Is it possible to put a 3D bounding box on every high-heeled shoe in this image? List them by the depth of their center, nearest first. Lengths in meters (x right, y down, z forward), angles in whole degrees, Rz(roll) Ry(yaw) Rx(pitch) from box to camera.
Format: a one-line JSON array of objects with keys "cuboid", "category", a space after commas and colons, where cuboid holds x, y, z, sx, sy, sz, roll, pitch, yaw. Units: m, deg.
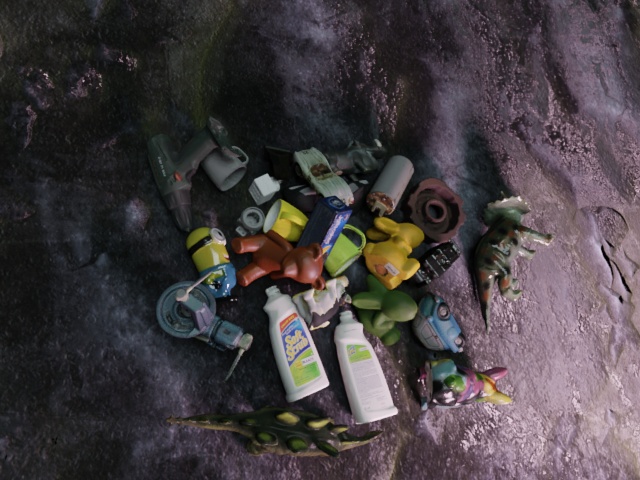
[{"cuboid": [0.026, -0.122, 1.367, 0.145, 0.086, 0.249, 33, 41, 27], "category": "high-heeled shoe"}]

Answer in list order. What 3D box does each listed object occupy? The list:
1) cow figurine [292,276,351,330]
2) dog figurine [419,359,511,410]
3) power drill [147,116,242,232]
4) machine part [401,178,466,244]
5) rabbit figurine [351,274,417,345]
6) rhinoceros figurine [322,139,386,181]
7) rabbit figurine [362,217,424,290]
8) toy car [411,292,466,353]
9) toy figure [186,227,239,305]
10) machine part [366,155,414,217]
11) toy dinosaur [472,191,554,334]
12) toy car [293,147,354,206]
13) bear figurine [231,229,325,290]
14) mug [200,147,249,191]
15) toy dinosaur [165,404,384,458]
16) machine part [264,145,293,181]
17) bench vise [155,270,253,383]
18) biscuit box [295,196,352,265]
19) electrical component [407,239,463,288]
[{"cuboid": [0.019, 0.142, 1.247, 0.167, 0.068, 0.098, -20, 87, -46], "category": "cow figurine"}, {"cuboid": [0.350, 0.340, 1.267, 0.219, 0.191, 0.108, 0, 66, -4], "category": "dog figurine"}, {"cuboid": [-0.279, -0.161, 1.206, 0.232, 0.207, 0.086, 60, 20, 13], "category": "power drill"}, {"cuboid": [0.303, -0.075, 1.442, 0.179, 0.056, 0.179, 6, 73, -18], "category": "machine part"}, {"cuboid": [0.159, 0.150, 1.255, 0.159, 0.170, 0.121, 39, 64, -5], "category": "rabbit figurine"}, {"cuboid": [0.086, -0.207, 1.402, 0.190, 0.073, 0.112, -13, 68, -21], "category": "rhinoceros figurine"}, {"cuboid": [0.187, 0.017, 1.350, 0.162, 0.121, 0.173, 41, 59, 11], "category": "rabbit figurine"}, {"cuboid": [0.281, 0.214, 1.326, 0.103, 0.109, 0.161, -29, 96, -2], "category": "toy car"}, {"cuboid": [-0.238, 0.057, 1.192, 0.089, 0.082, 0.180, -13, 81, -23], "category": "toy figure"}, {"cuboid": [0.182, -0.143, 1.386, 0.079, 0.079, 0.243, 36, 50, -6], "category": "machine part"}, {"cuboid": [0.481, 0.034, 1.444, 0.192, 0.131, 0.405, 34, 69, 6], "category": "toy dinosaur"}, {"cuboid": [0.006, -0.146, 1.286, 0.073, 0.056, 0.202, -20, 55, -26], "category": "toy car"}, {"cuboid": [-0.088, 0.052, 1.183, 0.132, 0.196, 0.120, -20, 117, -37], "category": "bear figurine"}, {"cuboid": [-0.230, -0.188, 1.273, 0.107, 0.080, 0.109, 44, 68, 7], "category": "mug"}, {"cuboid": [-0.077, 0.382, 1.083, 0.471, 0.198, 0.105, 9, 68, -19], "category": "toy dinosaur"}, {"cuboid": [-0.099, -0.192, 1.313, 0.084, 0.039, 0.139, 17, 30, -18], "category": "machine part"}, {"cuboid": [-0.242, 0.156, 1.083, 0.224, 0.240, 0.129, 36, 68, 11], "category": "bench vise"}, {"cuboid": [-0.003, -0.004, 1.226, 0.063, 0.202, 0.059, 43, 34, 24], "category": "biscuit box"}, {"cuboid": [0.279, 0.064, 1.357, 0.134, 0.115, 0.058, -37, 86, -27], "category": "electrical component"}]
